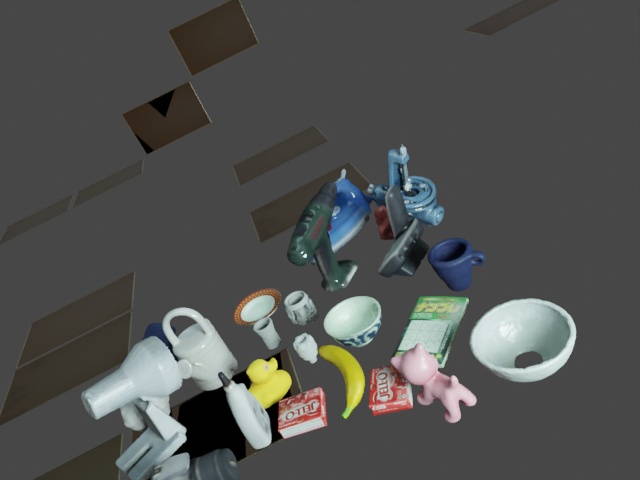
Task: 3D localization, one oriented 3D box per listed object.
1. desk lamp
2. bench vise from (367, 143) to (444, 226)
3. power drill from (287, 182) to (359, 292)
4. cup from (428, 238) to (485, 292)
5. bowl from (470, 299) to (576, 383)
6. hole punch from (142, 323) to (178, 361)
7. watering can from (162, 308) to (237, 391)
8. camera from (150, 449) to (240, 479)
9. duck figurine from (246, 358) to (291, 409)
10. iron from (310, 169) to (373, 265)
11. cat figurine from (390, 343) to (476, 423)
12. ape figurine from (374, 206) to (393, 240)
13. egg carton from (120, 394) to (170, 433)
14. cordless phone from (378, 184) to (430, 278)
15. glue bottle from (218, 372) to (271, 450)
[{"bbox_3d":[-0.346,0.323,1.114,0.117,0.214,0.203,9,44,45],"label":"desk lamp"},{"bbox_3d":[0.186,-0.129,1.416,0.206,0.220,0.122,-4,36,34],"label":"bench vise"},{"bbox_3d":[0.012,0.005,1.349,0.075,0.209,0.230,-3,37,35],"label":"power drill"},{"bbox_3d":[0.288,0.057,1.166,0.117,0.095,0.092,0,39,38],"label":"cup"},{"bbox_3d":[0.340,0.178,0.951,0.167,0.075,0.167,-19,30,12],"label":"bowl"},{"bbox_3d":[-0.385,0.261,1.369,0.108,0.091,0.101,-1,38,37],"label":"hole punch"},{"bbox_3d":[-0.262,0.227,1.223,0.101,0.194,0.172,-29,30,-6],"label":"watering can"},{"bbox_3d":[-0.212,0.417,0.974,0.137,0.101,0.143,-25,29,1],"label":"camera"},{"bbox_3d":[-0.116,0.279,1.136,0.105,0.086,0.077,-36,31,-17],"label":"duck figurine"},{"bbox_3d":[0.028,-0.068,1.522,0.118,0.142,0.259,4,41,42],"label":"iron"},{"bbox_3d":[0.184,0.226,0.953,0.067,0.118,0.127,-40,32,-24],"label":"cat figurine"},{"bbox_3d":[0.164,-0.047,1.432,0.075,0.092,0.078,-2,37,36],"label":"ape figurine"},{"bbox_3d":[-0.385,0.346,1.255,0.107,0.069,0.150,-33,30,-12],"label":"egg carton"},{"bbox_3d":[0.166,-0.020,1.292,0.093,0.185,0.148,-3,37,35],"label":"cordless phone"},{"bbox_3d":[-0.140,0.298,1.035,0.037,0.173,0.078,-23,30,6],"label":"glue bottle"}]
